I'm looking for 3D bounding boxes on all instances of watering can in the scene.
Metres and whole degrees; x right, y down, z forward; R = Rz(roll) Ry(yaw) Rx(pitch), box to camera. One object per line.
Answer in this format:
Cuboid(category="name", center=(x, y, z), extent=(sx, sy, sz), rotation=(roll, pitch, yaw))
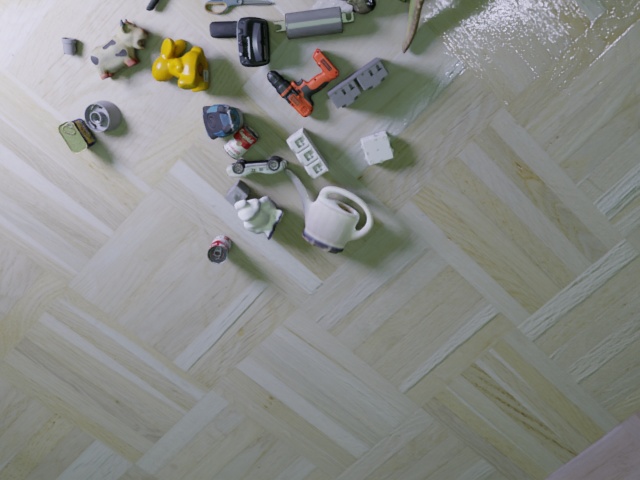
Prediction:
Cuboid(category="watering can", center=(0.005, -0.088, 1.740), extent=(0.348, 0.105, 0.221), rotation=(25, 108, 2))

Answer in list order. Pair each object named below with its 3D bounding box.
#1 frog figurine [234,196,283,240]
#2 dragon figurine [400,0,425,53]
Cuboid(category="frog figurine", center=(-0.216, -0.089, 1.712), extent=(0.158, 0.126, 0.135), rotation=(24, 127, -24))
Cuboid(category="dragon figurine", center=(0.302, -0.734, 1.442), extent=(0.122, 0.246, 0.404), rotation=(3, 108, -7))
